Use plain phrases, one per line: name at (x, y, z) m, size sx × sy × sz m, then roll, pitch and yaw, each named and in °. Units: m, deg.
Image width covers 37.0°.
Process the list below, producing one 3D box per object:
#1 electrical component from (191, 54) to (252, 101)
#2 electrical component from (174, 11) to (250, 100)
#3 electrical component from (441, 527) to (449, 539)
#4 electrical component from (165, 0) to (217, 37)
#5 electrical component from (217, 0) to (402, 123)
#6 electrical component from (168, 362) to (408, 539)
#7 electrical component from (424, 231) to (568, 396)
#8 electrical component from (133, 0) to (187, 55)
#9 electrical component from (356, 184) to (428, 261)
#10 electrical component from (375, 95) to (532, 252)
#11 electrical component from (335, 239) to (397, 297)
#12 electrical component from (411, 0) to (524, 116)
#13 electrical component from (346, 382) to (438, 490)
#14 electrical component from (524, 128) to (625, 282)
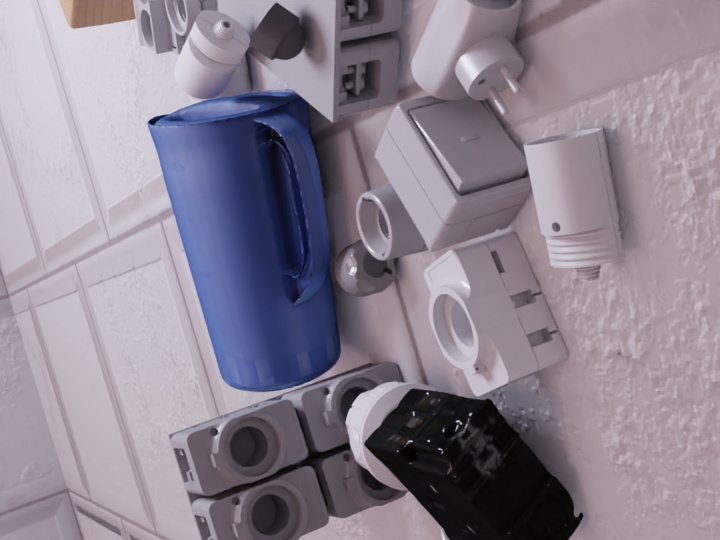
electrical component at (-0.128, -0.182, 0.977) m, size 0.055 × 0.055 × 0.047 m, roll 27°, pitch 125°, yaw 56°
electrical component at (-0.112, -0.167, 0.821) m, size 0.043 × 0.043 × 0.081 m, roll 68°, pitch 153°, yaw 9°
electrical component at (0.080, 0.216, 0.819) m, size 0.045 × 0.045 × 0.055 m, roll 50°, pitch 147°, yaw 38°
electrical component at (-0.138, -0.239, 0.956) m, size 0.078 × 0.057 × 0.058 m, roll 37°, pitch 137°, yaw 51°
electrical component at (-0.038, -0.198, 0.781) m, size 0.186 × 0.060 × 0.105 m, roll 45°, pitch 143°, yaw 44°
electrical component at (-0.044, 0.151, 0.861) m, size 0.060 × 0.186 × 0.105 m, roll -19°, pitch 89°, yaw 64°
electrical component at (0.082, 0.029, 0.688) m, size 0.089 × 0.056 × 0.050 m, roll 68°, pitch 154°, yaw 10°
electrical component at (-0.179, -0.272, 1.009) m, size 0.079 × 0.063 × 0.121 m, roll 35°, pitch 135°, yaw 52°
electrical component at (0.029, -0.036, 0.762) m, size 0.055 × 0.047 × 0.055 m, roll 41°, pitch 140°, yaw 47°
electrical component at (0.056, -0.071, 0.670) m, size 0.096 × 0.062 × 0.061 m, roll 61°, pitch 152°, yaw 23°
electrical component at (0.000, 0.000, 0.847) m, size 0.062 × 0.043 × 0.043 m, roll -21°, pitch 86°, yaw 65°
electrical component at (0.070, -0.127, 0.628) m, size 0.079 × 0.044 × 0.077 m, roll 61°, pitch 152°, yaw 22°
electrical component at (0.032, 0.124, 0.821) m, size 0.051 × 0.080 × 0.080 m, roll -178°, pitch 72°, yaw -69°
electrical component at (0.119, -0.034, 0.591) m, size 0.043 × 0.043 × 0.081 m, roll 5°, pitch 110°, yaw 62°
